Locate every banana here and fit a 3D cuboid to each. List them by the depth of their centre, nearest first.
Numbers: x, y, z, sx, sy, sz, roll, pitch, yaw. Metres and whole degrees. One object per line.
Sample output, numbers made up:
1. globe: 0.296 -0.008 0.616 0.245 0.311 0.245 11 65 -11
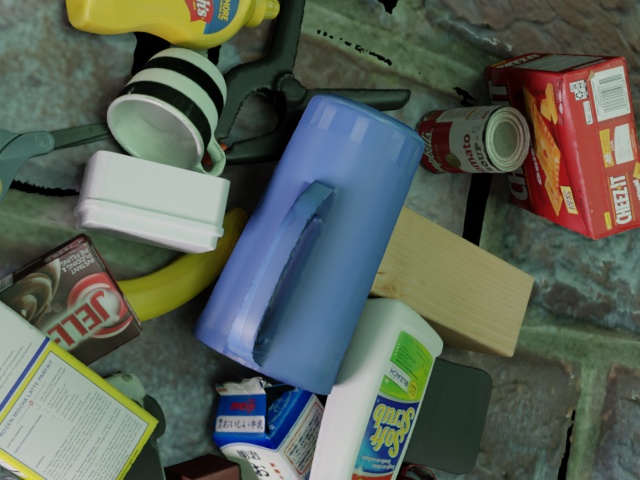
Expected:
1. banana: -0.136 0.028 0.917 0.197 0.037 0.069 -19 105 -35

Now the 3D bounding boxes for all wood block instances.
1. wood block: 0.108 0.041 1.070 0.205 0.090 0.091 26 77 -35

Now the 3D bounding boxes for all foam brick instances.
1. foam brick: -0.101 0.237 0.947 0.051 0.053 0.078 -12 99 -36

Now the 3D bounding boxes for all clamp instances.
1. clamp: -0.034 -0.145 0.976 0.209 0.036 0.164 -36 94 -22

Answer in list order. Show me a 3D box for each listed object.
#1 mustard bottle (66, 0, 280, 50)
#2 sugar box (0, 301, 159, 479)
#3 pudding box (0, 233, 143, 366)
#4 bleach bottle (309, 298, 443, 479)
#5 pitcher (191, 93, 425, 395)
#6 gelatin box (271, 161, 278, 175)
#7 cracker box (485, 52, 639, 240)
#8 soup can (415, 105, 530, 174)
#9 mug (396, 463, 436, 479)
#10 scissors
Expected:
1. mustard bottle: -0.117 -0.212 0.904 0.191 0.058 0.096 3 86 -38
2. sugar box: -0.215 0.124 0.794 0.176 0.048 0.093 42 62 -21
3. pudding box: -0.210 0.061 0.839 0.113 0.039 0.090 -30 112 -5
4. bleach bottle: 0.040 0.182 0.952 0.102 0.068 0.250 45 52 -42
5. pitcher: -0.006 0.001 0.913 0.144 0.149 0.243 23 91 -31
6. gelatin box: -0.013 -0.035 1.012 0.073 0.030 0.089 8 87 -36
7. cracker box: 0.247 -0.103 1.090 0.072 0.214 0.164 -16 104 -8
8. soup can: 0.155 -0.101 1.089 0.068 0.102 0.068 -2 94 -37
9. mug: 0.101 0.281 1.088 0.081 0.093 0.117 31 43 -29
10. scissors: -0.228 -0.058 0.849 0.201 0.016 0.096 3 79 -38
